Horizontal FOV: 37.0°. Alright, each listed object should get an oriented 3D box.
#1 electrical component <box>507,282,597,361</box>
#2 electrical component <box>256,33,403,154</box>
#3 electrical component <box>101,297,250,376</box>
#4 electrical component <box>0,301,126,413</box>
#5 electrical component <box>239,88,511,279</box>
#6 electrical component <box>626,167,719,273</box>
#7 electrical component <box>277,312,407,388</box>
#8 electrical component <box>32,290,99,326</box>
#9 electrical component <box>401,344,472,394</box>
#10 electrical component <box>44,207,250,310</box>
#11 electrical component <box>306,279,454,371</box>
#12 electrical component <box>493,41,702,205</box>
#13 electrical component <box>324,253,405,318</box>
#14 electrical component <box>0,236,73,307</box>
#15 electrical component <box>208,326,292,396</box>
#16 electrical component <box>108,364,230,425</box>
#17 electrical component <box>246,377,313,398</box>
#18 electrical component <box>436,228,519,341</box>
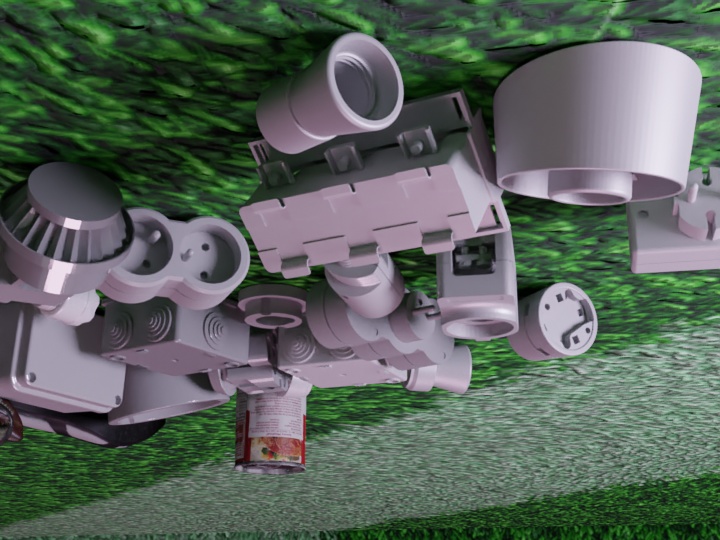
[{"bbox_3d":[0.144,0.041,0.816,0.055,0.055,0.047,10,162,-26],"label":"electrical component"},{"bbox_3d":[-0.017,-0.077,0.492,0.044,0.044,0.065,15,161,-37],"label":"electrical component"},{"bbox_3d":[-0.144,0.049,0.848,0.100,0.048,0.100,-12,157,33],"label":"electrical component"},{"bbox_3d":[-0.244,0.068,0.861,0.057,0.078,0.113,-7,160,29],"label":"electrical component"},{"bbox_3d":[0.005,-0.038,0.550,0.121,0.063,0.078,-10,118,27],"label":"electrical component"},{"bbox_3d":[0.195,-0.034,0.605,0.083,0.047,0.075,-4,161,11],"label":"electrical component"},{"bbox_3d":[-0.013,0.065,0.893,0.100,0.048,0.100,-7,160,22],"label":"electrical component"},{"bbox_3d":[-0.221,0.018,0.779,0.035,0.035,0.061,-12,155,33],"label":"electrical component"},{"bbox_3d":[0.067,0.087,0.964,0.055,0.045,0.045,5,160,-14],"label":"electrical component"},{"bbox_3d":[-0.147,-0.004,0.686,0.138,0.052,0.074,7,160,-21],"label":"electrical component"},{"bbox_3d":[0.031,0.037,0.805,0.074,0.052,0.138,-14,156,36],"label":"electrical component"},{"bbox_3d":[0.114,-0.066,0.523,0.099,0.064,0.099,4,175,0],"label":"electrical component"},{"bbox_3d":[0.000,0.000,0.711,0.043,0.043,0.081,-5,160,14],"label":"electrical component"},{"bbox_3d":[-0.222,-0.002,0.712,0.064,0.042,0.081,9,160,-34],"label":"electrical component"},{"bbox_3d":[-0.096,0.077,0.916,0.057,0.058,0.078,-7,160,11],"label":"electrical component"},{"bbox_3d":[-0.175,0.097,0.960,0.108,0.060,0.108,-12,170,-2],"label":"electrical component"},{"bbox_3d":[-0.075,0.094,0.983,0.055,0.045,0.045,9,159,-26],"label":"electrical component"},{"bbox_3d":[0.081,0.013,0.730,0.050,0.055,0.089,-3,161,10],"label":"electrical component"}]
